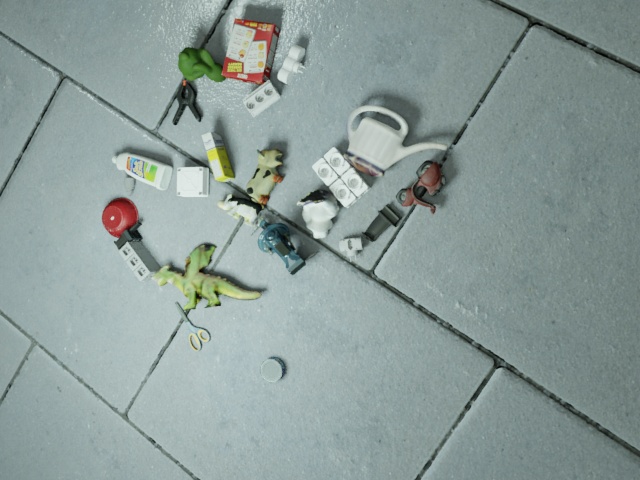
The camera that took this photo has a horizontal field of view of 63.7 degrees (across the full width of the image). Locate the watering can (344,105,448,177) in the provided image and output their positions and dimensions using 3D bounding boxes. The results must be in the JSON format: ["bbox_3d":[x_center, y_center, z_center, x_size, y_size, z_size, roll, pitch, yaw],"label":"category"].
[{"bbox_3d":[0.227,-0.310,1.719,0.349,0.104,0.223,30,97,14],"label":"watering can"}]

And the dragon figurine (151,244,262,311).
[{"bbox_3d":[-0.418,0.132,1.886,0.410,0.121,0.245,-11,78,7],"label":"dragon figurine"}]

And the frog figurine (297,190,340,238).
[{"bbox_3d":[0.005,-0.090,1.786,0.137,0.125,0.156,-15,121,16],"label":"frog figurine"}]
